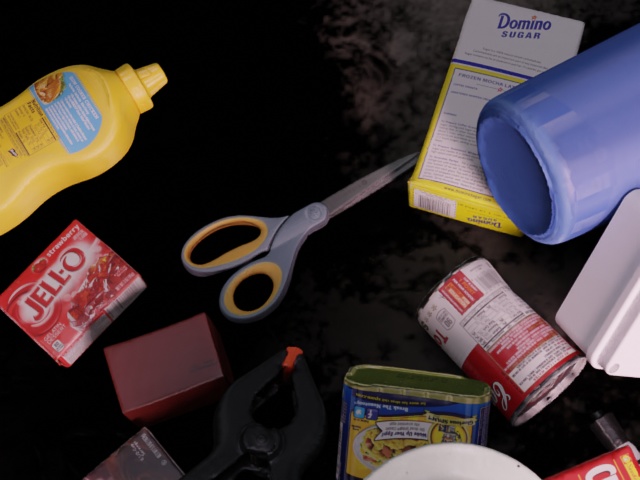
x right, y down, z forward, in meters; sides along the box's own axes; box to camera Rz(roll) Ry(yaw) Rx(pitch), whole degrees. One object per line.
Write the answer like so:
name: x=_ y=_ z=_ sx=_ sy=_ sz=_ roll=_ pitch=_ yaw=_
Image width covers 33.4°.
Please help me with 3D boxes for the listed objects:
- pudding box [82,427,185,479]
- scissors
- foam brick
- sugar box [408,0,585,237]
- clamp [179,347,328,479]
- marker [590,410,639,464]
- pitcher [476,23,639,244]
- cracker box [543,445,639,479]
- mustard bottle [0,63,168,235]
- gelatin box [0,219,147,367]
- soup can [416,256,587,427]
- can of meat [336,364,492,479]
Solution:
pudding box: x=-0.117 y=0.200 z=0.726 sx=0.090 sy=0.039 sz=0.113 roll=-40 pitch=68 yaw=-11
scissors: x=-0.005 y=0.001 z=0.813 sx=0.201 sy=0.016 sz=0.096 roll=-16 pitch=67 yaw=0
foam brick: x=-0.106 y=0.095 z=0.764 sx=0.078 sy=0.051 sz=0.053 roll=-19 pitch=67 yaw=-2
sugar box: x=0.137 y=-0.098 z=0.823 sx=0.093 sy=0.048 sz=0.176 roll=17 pitch=67 yaw=11
clamp: x=-0.051 y=0.145 z=0.718 sx=0.120 sy=0.039 sz=0.171 roll=12 pitch=47 yaw=-3
marker: x=0.220 y=0.166 z=0.712 sx=0.020 sy=0.020 sz=0.121 roll=-30 pitch=66 yaw=-7
pitcher: x=0.239 y=-0.081 z=0.742 sx=0.242 sy=0.145 sz=0.149 roll=-25 pitch=60 yaw=-14
cracker box: x=0.088 y=0.206 z=0.631 sx=0.213 sy=0.164 sz=0.072 roll=-22 pitch=68 yaw=-3
mustard bottle: x=-0.208 y=-0.086 z=0.851 sx=0.191 sy=0.058 sz=0.096 roll=-32 pitch=62 yaw=-7
gelatin box: x=-0.189 y=0.040 z=0.809 sx=0.073 sy=0.030 sz=0.089 roll=38 pitch=75 yaw=20
soup can: x=0.124 y=0.069 z=0.739 sx=0.068 sy=0.068 sz=0.102 roll=-38 pitch=67 yaw=-10
can of meat: x=0.061 y=0.132 z=0.705 sx=0.102 sy=0.057 sz=0.084 roll=6 pitch=98 yaw=10
